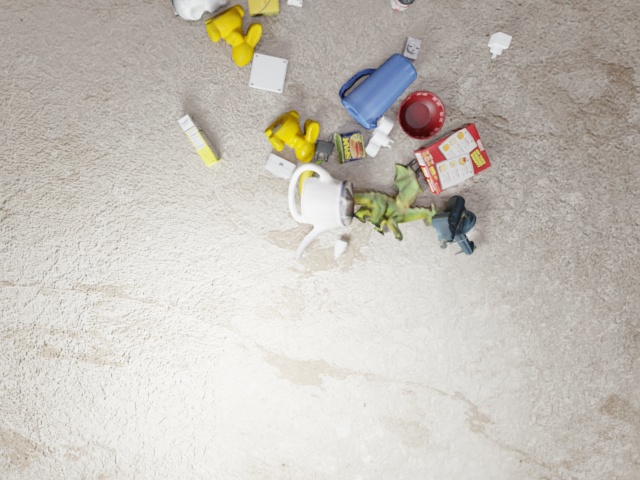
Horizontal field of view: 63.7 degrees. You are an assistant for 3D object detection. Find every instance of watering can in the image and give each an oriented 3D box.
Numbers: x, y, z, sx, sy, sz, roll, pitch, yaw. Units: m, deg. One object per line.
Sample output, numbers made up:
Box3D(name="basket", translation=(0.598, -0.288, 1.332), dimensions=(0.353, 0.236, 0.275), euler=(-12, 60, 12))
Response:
Box3D(name="watering can", translation=(0.005, -0.086, 1.699), dimensions=(0.224, 0.105, 0.342), euler=(5, 111, 17))

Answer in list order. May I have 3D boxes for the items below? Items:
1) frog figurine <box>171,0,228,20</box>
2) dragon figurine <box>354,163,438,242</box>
Box3D(name="frog figurine", translation=(-0.369, -0.742, 1.581), dimensions=(0.159, 0.122, 0.138), euler=(12, 82, 5))
Box3D(name="dragon figurine", translation=(0.232, -0.150, 1.758), dimensions=(0.409, 0.122, 0.243), euler=(34, 88, -7))
